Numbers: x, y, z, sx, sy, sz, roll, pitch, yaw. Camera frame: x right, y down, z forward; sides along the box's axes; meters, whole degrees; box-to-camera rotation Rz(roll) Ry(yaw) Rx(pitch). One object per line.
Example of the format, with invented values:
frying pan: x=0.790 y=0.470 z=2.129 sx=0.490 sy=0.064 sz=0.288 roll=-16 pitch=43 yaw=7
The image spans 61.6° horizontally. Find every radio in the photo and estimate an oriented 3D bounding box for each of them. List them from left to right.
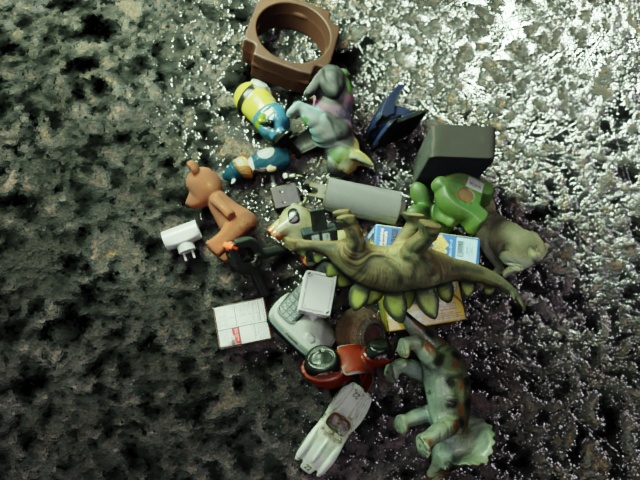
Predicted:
radio: x=0.278 y=-0.170 z=1.147 sx=0.131 sy=0.229 sz=0.073 roll=4 pitch=78 yaw=1

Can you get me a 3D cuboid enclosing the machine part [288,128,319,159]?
machine part: x=-0.006 y=-0.235 z=1.237 sx=0.139 sy=0.039 sz=0.084 roll=-25 pitch=86 yaw=-10

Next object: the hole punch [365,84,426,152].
hole punch: x=0.157 y=-0.276 z=1.213 sx=0.116 sy=0.142 sz=0.092 roll=-29 pitch=83 yaw=-23

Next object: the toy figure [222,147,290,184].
toy figure: x=-0.146 y=-0.170 z=1.204 sx=0.154 sy=0.064 sz=0.057 roll=-15 pitch=106 yaw=-11

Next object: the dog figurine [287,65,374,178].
dog figurine: x=0.048 y=-0.246 z=1.167 sx=0.219 sy=0.108 sz=0.191 roll=40 pitch=98 yaw=-5

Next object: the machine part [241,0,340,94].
machine part: x=-0.067 y=-0.448 z=1.233 sx=0.201 sy=0.087 sz=0.201 roll=17 pitch=66 yaw=-5

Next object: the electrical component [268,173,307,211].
electrical component: x=-0.071 y=-0.103 z=1.201 sx=0.078 sy=0.045 sz=0.102 roll=-7 pitch=79 yaw=-7

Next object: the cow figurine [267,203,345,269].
cow figurine: x=-0.002 y=-0.004 z=1.159 sx=0.195 sy=0.085 sz=0.127 roll=39 pitch=92 yaw=-13

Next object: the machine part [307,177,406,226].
machine part: x=0.092 y=-0.085 z=1.192 sx=0.243 sy=0.079 sz=0.079 roll=12 pitch=78 yaw=-3

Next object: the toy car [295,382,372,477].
toy car: x=0.029 y=0.386 z=1.101 sx=0.073 sy=0.056 sz=0.201 roll=37 pitch=78 yaw=4

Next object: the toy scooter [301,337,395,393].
toy scooter: x=0.057 y=0.258 z=1.062 sx=0.184 sy=0.135 sz=0.075 roll=-11 pitch=45 yaw=-4

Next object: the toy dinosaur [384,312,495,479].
toy dinosaur: x=0.241 y=0.292 z=1.079 sx=0.192 sy=0.131 sz=0.404 roll=-3 pitch=84 yaw=-27

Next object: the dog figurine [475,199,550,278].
dog figurine: x=0.387 y=-0.027 z=1.158 sx=0.121 sy=0.172 sz=0.190 roll=-32 pitch=89 yaw=-20

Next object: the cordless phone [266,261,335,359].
cordless phone: x=-0.006 y=0.146 z=1.121 sx=0.146 sy=0.088 sz=0.184 roll=42 pitch=86 yaw=5

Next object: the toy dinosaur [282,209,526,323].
toy dinosaur: x=0.161 y=0.049 z=1.006 sx=0.472 sy=0.105 sz=0.198 roll=6 pitch=106 yaw=3

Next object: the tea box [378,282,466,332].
tea box: x=0.216 y=0.139 z=1.159 sx=0.170 sy=0.068 sz=0.098 roll=-7 pitch=80 yaw=-6

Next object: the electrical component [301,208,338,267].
electrical component: x=-0.002 y=-0.009 z=1.089 sx=0.075 sy=0.048 sz=0.119 roll=-13 pitch=107 yaw=-4

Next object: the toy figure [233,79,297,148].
toy figure: x=-0.126 y=-0.283 z=1.203 sx=0.089 sy=0.082 sz=0.180 roll=-27 pitch=70 yaw=-13

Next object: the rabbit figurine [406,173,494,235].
rabbit figurine: x=0.263 y=-0.057 z=1.148 sx=0.159 sy=0.170 sz=0.121 roll=18 pitch=60 yaw=-5

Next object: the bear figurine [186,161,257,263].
bear figurine: x=-0.232 y=-0.065 z=1.146 sx=0.196 sy=0.120 sz=0.132 roll=41 pitch=82 yaw=6
